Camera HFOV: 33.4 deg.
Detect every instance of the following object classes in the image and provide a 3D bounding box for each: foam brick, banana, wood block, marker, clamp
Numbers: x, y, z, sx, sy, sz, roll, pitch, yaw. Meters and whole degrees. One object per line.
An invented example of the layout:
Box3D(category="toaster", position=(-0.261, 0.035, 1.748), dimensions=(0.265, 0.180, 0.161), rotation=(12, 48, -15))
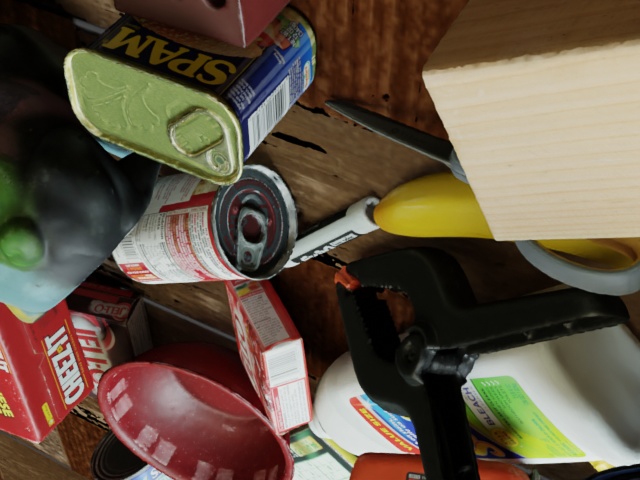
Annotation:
Box3D(category="foam brick", position=(-0.057, -0.135, 0.514), dimensions=(0.078, 0.051, 0.053), rotation=(19, 140, 21))
Box3D(category="banana", position=(0.112, -0.006, 0.532), dimensions=(0.198, 0.037, 0.069), rotation=(17, 140, 25))
Box3D(category="wood block", position=(0.156, -0.062, 0.393), dimensions=(0.207, 0.090, 0.090), rotation=(-2, 129, 39))
Box3D(category="marker", position=(-0.004, 0.001, 0.645), dimensions=(0.020, 0.020, 0.121), rotation=(47, 142, -14))
Box3D(category="clamp", position=(0.061, 0.072, 0.560), dimensions=(0.036, 0.164, 0.210), rotation=(12, -169, -30))

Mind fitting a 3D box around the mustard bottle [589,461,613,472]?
Box3D(category="mustard bottle", position=(0.232, 0.171, 0.610), dimensions=(0.191, 0.058, 0.096), rotation=(37, 141, 0))

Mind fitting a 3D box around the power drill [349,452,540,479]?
Box3D(category="power drill", position=(0.086, 0.166, 0.653), dimensions=(0.185, 0.057, 0.187), rotation=(-1, 165, 26))

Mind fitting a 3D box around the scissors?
Box3D(category="scissors", position=(0.093, -0.042, 0.512), dimensions=(0.202, 0.096, 0.016), rotation=(46, 157, 43))

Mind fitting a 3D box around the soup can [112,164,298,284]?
Box3D(category="soup can", position=(-0.073, -0.008, 0.650), dimensions=(0.102, 0.068, 0.068), rotation=(-5, 127, 42))

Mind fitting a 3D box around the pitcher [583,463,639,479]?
Box3D(category="pitcher", position=(0.188, 0.153, 0.471), dimensions=(0.149, 0.242, 0.145), rotation=(43, 142, -9))

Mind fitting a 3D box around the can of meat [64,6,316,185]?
Box3D(category="can of meat", position=(-0.063, -0.085, 0.544), dimensions=(0.102, 0.083, 0.057), rotation=(22, 140, 19))

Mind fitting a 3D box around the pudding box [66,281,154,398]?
Box3D(category="pudding box", position=(-0.179, 0.080, 0.842), dimensions=(0.090, 0.039, 0.113), rotation=(12, 139, 14))

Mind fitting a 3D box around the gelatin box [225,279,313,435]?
Box3D(category="gelatin box", position=(-0.034, 0.074, 0.707), dimensions=(0.089, 0.030, 0.073), rotation=(84, 161, -44))

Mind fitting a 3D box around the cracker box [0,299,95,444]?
Box3D(category="cracker box", position=(-0.275, 0.037, 0.754), dimensions=(0.214, 0.072, 0.164), rotation=(11, 129, 30))

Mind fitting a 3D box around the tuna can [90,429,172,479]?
Box3D(category="tuna can", position=(-0.148, 0.180, 0.896), dimensions=(0.086, 0.086, 0.033), rotation=(-5, 129, 41))

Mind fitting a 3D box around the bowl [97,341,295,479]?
Box3D(category="bowl", position=(-0.085, 0.127, 0.805), dimensions=(0.162, 0.055, 0.162), rotation=(15, 138, 14))

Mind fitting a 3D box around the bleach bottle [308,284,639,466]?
Box3D(category="bleach bottle", position=(0.079, 0.099, 0.651), dimensions=(0.102, 0.068, 0.251), rotation=(48, 144, -13))
